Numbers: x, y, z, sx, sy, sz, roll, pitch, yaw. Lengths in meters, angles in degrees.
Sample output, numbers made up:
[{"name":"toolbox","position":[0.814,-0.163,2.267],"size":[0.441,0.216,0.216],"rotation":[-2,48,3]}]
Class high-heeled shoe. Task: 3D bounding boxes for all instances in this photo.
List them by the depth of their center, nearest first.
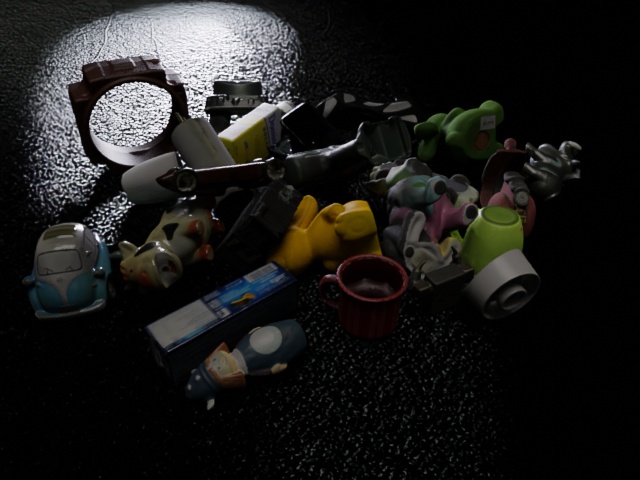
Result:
[{"name":"high-heeled shoe","position":[0.100,-0.262,1.199],"size":[0.249,0.086,0.145],"rotation":[-23,73,-2]}]

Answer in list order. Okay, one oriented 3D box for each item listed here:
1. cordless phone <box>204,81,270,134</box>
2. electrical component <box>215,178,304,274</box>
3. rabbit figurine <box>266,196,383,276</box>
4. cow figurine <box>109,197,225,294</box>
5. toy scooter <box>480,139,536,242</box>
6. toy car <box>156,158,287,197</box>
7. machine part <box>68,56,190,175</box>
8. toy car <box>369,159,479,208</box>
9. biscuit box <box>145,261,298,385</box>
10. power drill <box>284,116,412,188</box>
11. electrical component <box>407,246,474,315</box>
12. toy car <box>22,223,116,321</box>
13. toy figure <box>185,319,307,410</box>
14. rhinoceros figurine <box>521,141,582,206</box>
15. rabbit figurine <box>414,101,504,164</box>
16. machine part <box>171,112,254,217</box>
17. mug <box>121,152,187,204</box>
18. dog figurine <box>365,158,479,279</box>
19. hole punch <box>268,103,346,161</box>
[{"name":"cordless phone","position":[-0.183,-0.263,1.175],"size":[0.147,0.088,0.184],"rotation":[0,49,-3]},{"name":"electrical component","position":[-0.097,-0.017,0.806],"size":[0.058,0.134,0.115],"rotation":[41,37,-11]},{"name":"rabbit figurine","position":[-0.002,-0.002,0.804],"size":[0.173,0.121,0.162],"rotation":[-21,37,2]},{"name":"cow figurine","position":[-0.223,0.007,0.795],"size":[0.127,0.085,0.195],"rotation":[-13,28,10]},{"name":"toy scooter","position":[0.316,-0.088,0.900],"size":[0.075,0.135,0.184],"rotation":[3,39,-1]},{"name":"toy car","position":[-0.147,-0.095,0.829],"size":[0.202,0.053,0.089],"rotation":[-11,15,-24]},{"name":"machine part","position":[-0.352,-0.232,1.013],"size":[0.201,0.201,0.087],"rotation":[-17,45,-22]},{"name":"toy car","position":[0.185,-0.098,0.974],"size":[0.202,0.056,0.073],"rotation":[21,38,28]},{"name":"biscuit box","position":[-0.120,0.101,0.702],"size":[0.203,0.062,0.059],"rotation":[-27,45,-32]},{"name":"power drill","position":[0.062,-0.154,0.951],"size":[0.232,0.086,0.207],"rotation":[-18,9,-36]},{"name":"electrical component","position":[0.170,0.057,0.752],"size":[0.102,0.078,0.045],"rotation":[-23,45,-16]},{"name":"toy car","position":[-0.350,0.029,0.756],"size":[0.109,0.102,0.162],"rotation":[-6,40,-11]},{"name":"toy figure","position":[-0.091,0.145,0.652],"size":[0.154,0.057,0.064],"rotation":[-23,24,-25]},{"name":"rhinoceros figurine","position":[0.436,-0.136,1.016],"size":[0.112,0.073,0.190],"rotation":[21,42,25]},{"name":"rabbit figurine","position":[0.268,-0.210,1.104],"size":[0.159,0.121,0.170],"rotation":[-22,25,-17]},{"name":"machine part","position":[-0.187,-0.127,0.933],"size":[0.079,0.079,0.243],"rotation":[-25,71,-30]},{"name":"mug","position":[-0.297,-0.112,0.961],"size":[0.107,0.080,0.110],"rotation":[-17,44,-7]},{"name":"dog figurine","position":[0.138,-0.040,0.858],"size":[0.108,0.191,0.219],"rotation":[27,2,-23]},{"name":"hole punch","position":[-0.029,-0.196,1.087],"size":[0.116,0.092,0.142],"rotation":[42,44,3]}]
